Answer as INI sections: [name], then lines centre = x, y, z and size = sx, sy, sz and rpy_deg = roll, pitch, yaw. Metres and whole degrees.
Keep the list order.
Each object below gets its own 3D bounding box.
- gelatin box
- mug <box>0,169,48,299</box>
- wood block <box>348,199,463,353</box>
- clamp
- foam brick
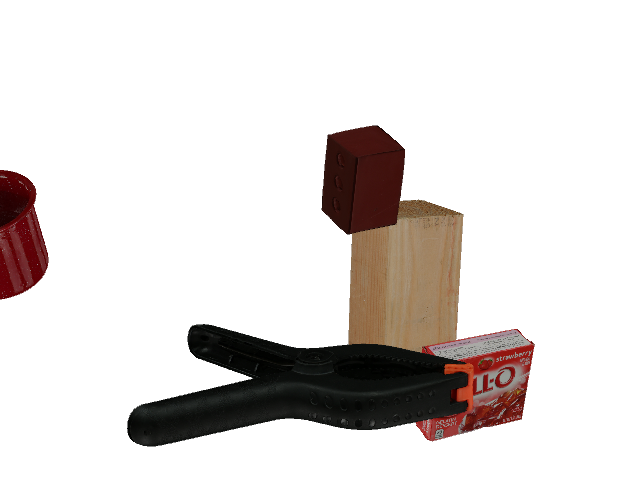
[gelatin box]
centre = 0.121, 0.114, 0.843
size = 0.089, 0.073, 0.030
rpy_deg = -9, 29, -22
[mug]
centre = -0.291, -0.010, 0.945
size = 0.093, 0.081, 0.117
rpy_deg = -14, 42, -11
[wood block]
centre = 0.089, 0.066, 1.151
size = 0.090, 0.206, 0.091
rpy_deg = -4, 14, -25
[clamp]
centre = -0.008, 0.088, 0.693
size = 0.210, 0.036, 0.164
rpy_deg = -1, 16, 0
[foam brick]
centre = 0.037, -0.054, 0.942
size = 0.051, 0.078, 0.053
rpy_deg = -11, 33, -25
